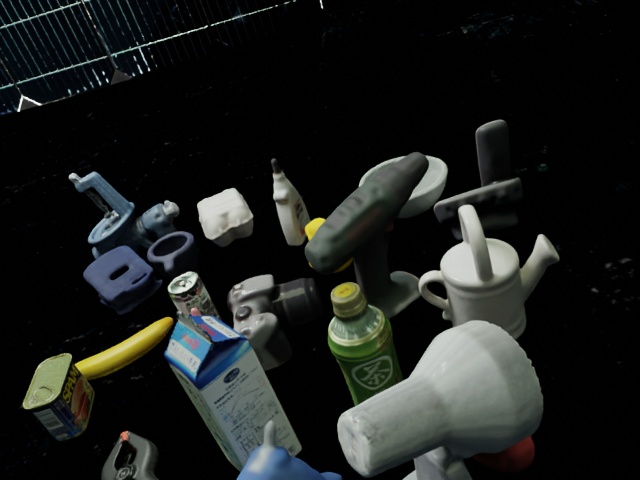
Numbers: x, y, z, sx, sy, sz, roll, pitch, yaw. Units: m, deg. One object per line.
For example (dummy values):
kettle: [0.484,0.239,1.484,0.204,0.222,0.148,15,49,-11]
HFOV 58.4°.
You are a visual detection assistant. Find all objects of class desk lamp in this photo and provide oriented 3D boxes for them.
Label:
desk lamp: [0.107,0.203,0.542,0.203,0.214,0.117,-31,34,-18]

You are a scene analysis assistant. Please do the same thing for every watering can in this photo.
watering can: [0.218,0.038,0.753,0.173,0.194,0.100,-24,33,-8]

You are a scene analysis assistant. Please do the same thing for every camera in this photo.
camera: [-0.066,0.108,0.879,0.137,0.101,0.143,-18,32,2]

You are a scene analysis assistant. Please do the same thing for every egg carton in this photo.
egg carton: [-0.201,-0.050,1.215,0.107,0.069,0.150,-25,33,-9]

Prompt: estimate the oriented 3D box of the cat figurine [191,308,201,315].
cat figurine: [-0.174,0.152,0.854,0.067,0.118,0.127,-22,32,-4]

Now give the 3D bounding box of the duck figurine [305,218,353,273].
duck figurine: [0.009,0.004,1.012,0.078,0.086,0.104,-32,35,-20]

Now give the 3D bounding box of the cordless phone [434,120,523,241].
cordless phone: [0.257,-0.104,0.954,0.147,0.185,0.094,-19,32,0]

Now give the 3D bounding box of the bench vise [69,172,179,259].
bench vise: [-0.410,-0.064,1.202,0.207,0.220,0.121,-25,33,-9]

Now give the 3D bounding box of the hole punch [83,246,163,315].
hole punch: [-0.377,0.074,1.099,0.100,0.091,0.109,17,47,43]

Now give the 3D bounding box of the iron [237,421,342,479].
iron: [-0.071,0.309,0.542,0.118,0.142,0.258,-1,36,26]

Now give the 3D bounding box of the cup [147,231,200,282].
cup: [-0.263,0.052,1.070,0.091,0.095,0.117,-19,32,-1]

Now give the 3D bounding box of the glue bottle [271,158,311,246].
glue bottle: [-0.062,-0.077,1.087,0.037,0.173,0.078,-6,34,19]

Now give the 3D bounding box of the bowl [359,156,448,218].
bowl: [0.162,-0.090,1.085,0.167,0.075,0.167,-13,33,9]

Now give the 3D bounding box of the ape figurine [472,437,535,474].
ape figurine: [0.192,0.201,0.617,0.078,0.092,0.076,-23,32,-6]

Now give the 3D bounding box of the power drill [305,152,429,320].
power drill: [0.090,0.006,0.852,0.230,0.209,0.075,-34,35,-22]
